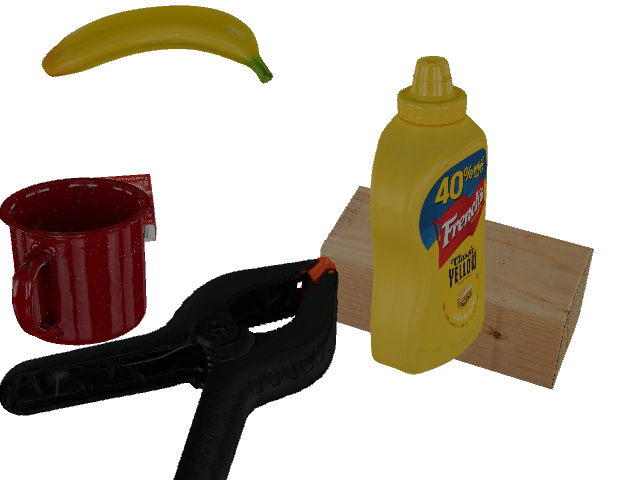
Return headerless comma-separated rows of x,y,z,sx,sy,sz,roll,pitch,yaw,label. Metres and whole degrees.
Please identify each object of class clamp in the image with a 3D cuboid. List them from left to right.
-0.043,0.061,0.484,0.171,0.039,0.120,-28,51,-32,clamp

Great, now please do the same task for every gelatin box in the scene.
-0.217,-0.032,1.101,0.089,0.073,0.030,-4,-41,-12,gelatin box

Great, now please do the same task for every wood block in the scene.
0.112,0.038,0.902,0.206,0.091,0.090,17,48,18,wood block

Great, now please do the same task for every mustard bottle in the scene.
0.068,-0.019,0.660,0.058,0.192,0.096,18,33,35,mustard bottle

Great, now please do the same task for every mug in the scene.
-0.157,0.019,0.673,0.093,0.081,0.117,7,25,13,mug

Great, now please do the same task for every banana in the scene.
-0.140,-0.174,0.928,0.197,0.069,0.037,0,-33,-3,banana
